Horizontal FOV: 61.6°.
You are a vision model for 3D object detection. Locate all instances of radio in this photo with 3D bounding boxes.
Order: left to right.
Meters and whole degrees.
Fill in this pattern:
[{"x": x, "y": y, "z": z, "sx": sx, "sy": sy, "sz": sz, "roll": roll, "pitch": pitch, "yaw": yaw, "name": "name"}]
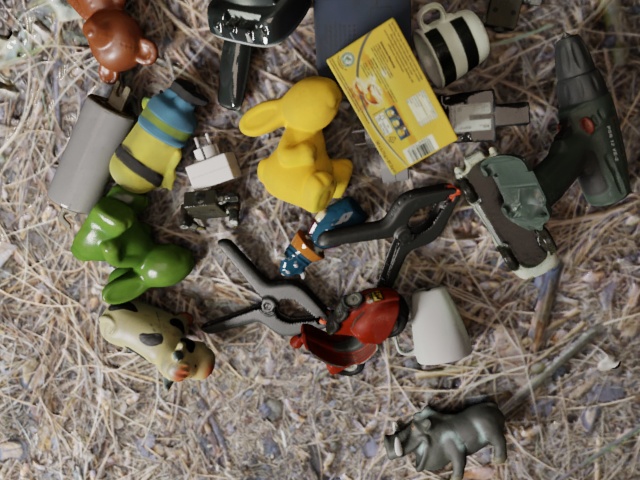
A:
[{"x": 0.056, "y": -0.333, "z": 0.725, "sx": 0.131, "sy": 0.073, "sz": 0.229, "roll": -2, "pitch": 103, "yaw": 7, "name": "radio"}]

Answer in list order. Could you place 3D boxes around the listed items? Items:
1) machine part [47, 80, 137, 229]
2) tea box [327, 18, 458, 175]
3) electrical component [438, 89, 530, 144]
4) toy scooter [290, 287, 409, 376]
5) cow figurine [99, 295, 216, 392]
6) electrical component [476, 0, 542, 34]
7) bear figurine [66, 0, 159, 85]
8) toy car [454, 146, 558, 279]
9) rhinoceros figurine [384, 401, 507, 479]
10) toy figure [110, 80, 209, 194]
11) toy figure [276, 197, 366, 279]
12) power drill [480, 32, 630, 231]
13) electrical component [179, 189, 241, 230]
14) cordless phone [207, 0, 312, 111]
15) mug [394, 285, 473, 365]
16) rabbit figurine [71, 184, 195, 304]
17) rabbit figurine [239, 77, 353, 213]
[{"x": -0.347, "y": -0.129, "z": 0.817, "sx": 0.079, "sy": 0.079, "sz": 0.243, "roll": 30, "pitch": 105, "yaw": 1, "name": "machine part"}, {"x": 0.092, "y": -0.181, "z": 0.686, "sx": 0.098, "sy": 0.068, "sz": 0.169, "roll": -27, "pitch": 103, "yaw": 13, "name": "tea box"}, {"x": 0.224, "y": -0.172, "z": 0.745, "sx": 0.119, "sy": 0.048, "sz": 0.074, "roll": -7, "pitch": 101, "yaw": 8, "name": "electrical component"}, {"x": 0.036, "y": 0.132, "z": 0.786, "sx": 0.135, "sy": 0.075, "sz": 0.183, "roll": 17, "pitch": 125, "yaw": -26, "name": "toy scooter"}, {"x": -0.251, "y": 0.156, "z": 0.836, "sx": 0.195, "sy": 0.127, "sz": 0.085, "roll": 26, "pitch": 107, "yaw": 4, "name": "cow figurine"}, {"x": 0.249, "y": -0.314, "z": 0.727, "sx": 0.094, "sy": 0.021, "sz": 0.063, "roll": 10, "pitch": 103, "yaw": 5, "name": "electrical component"}, {"x": -0.320, "y": -0.328, "z": 0.750, "sx": 0.120, "sy": 0.132, "sz": 0.195, "roll": -14, "pitch": 93, "yaw": 22, "name": "bear figurine"}, {"x": 0.265, "y": -0.038, "z": 0.764, "sx": 0.073, "sy": 0.056, "sz": 0.201, "roll": -31, "pitch": 94, "yaw": 18, "name": "toy car"}, {"x": 0.195, "y": 0.307, "z": 0.832, "sx": 0.190, "sy": 0.073, "sz": 0.112, "roll": -20, "pitch": 99, "yaw": 11, "name": "rhinoceros figurine"}, {"x": -0.241, "y": -0.151, "z": 0.791, "sx": 0.180, "sy": 0.089, "sz": 0.082, "roll": -54, "pitch": 46, "yaw": 18, "name": "toy figure"}, {"x": -0.001, "y": -0.001, "z": 0.806, "sx": 0.154, "sy": 0.058, "sz": 0.064, "roll": -38, "pitch": 90, "yaw": 17, "name": "toy figure"}, {"x": 0.306, "y": -0.126, "z": 0.696, "sx": 0.207, "sy": 0.086, "sz": 0.231, "roll": -37, "pitch": 106, "yaw": -26, "name": "power drill"}, {"x": -0.166, "y": -0.043, "z": 0.817, "sx": 0.102, "sy": 0.078, "sz": 0.045, "roll": -3, "pitch": 77, "yaw": 2, "name": "electrical component"}, {"x": -0.095, "y": -0.262, "z": 0.738, "sx": 0.147, "sy": 0.089, "sz": 0.184, "roll": 27, "pitch": 116, "yaw": 35, "name": "cordless phone"}, {"x": 0.163, "y": 0.125, "z": 0.803, "sx": 0.110, "sy": 0.081, "sz": 0.107, "roll": -12, "pitch": 88, "yaw": 18, "name": "mug"}, {"x": -0.283, "y": 0.024, "z": 0.821, "sx": 0.170, "sy": 0.121, "sz": 0.159, "roll": 34, "pitch": 99, "yaw": -15, "name": "rabbit figurine"}, {"x": -0.023, "y": -0.147, "z": 0.750, "sx": 0.163, "sy": 0.122, "sz": 0.173, "roll": 29, "pitch": 126, "yaw": 23, "name": "rabbit figurine"}]
